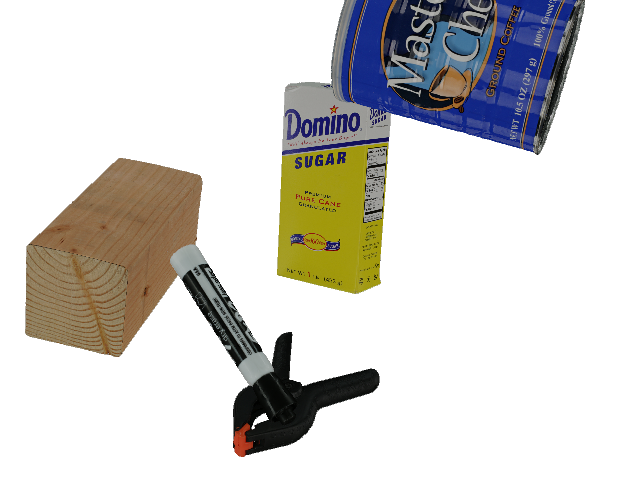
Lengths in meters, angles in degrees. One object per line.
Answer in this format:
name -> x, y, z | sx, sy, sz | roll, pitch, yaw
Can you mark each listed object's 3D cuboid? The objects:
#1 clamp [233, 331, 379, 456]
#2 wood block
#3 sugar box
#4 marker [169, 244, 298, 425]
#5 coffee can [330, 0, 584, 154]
clamp -> -0.037, 0.149, 1.054 | 0.120, 0.039, 0.171 | 22, 34, 37
wood block -> -0.183, 0.008, 0.976 | 0.090, 0.091, 0.206 | 13, 27, 6
sugar box -> 0.010, -0.049, 0.946 | 0.093, 0.176, 0.048 | 11, 18, 35
marker -> -0.049, 0.054, 0.611 | 0.020, 0.121, 0.020 | -30, -22, -14
coffee can -> 0.090, -0.124, 0.701 | 0.140, 0.103, 0.102 | 17, 4, 13
